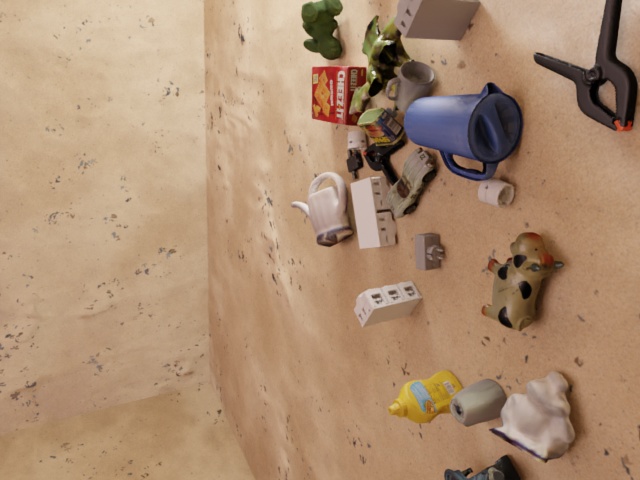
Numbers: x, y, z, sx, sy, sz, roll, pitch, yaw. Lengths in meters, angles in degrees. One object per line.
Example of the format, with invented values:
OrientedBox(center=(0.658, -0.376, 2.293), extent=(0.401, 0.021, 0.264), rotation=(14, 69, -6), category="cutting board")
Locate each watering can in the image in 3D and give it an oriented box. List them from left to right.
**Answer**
OrientedBox(center=(0.005, -0.083, 1.656), extent=(0.104, 0.226, 0.343), rotation=(-7, -12, -28), category="watering can")

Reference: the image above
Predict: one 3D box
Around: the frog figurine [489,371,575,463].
OrientedBox(center=(0.415, 0.323, 0.969), extent=(0.122, 0.160, 0.138), rotation=(32, -7, -19), category="frog figurine")

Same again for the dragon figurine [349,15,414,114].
OrientedBox(center=(0.152, -0.481, 1.288), extent=(0.122, 0.401, 0.248), rotation=(0, 41, -21), category="dragon figurine")
